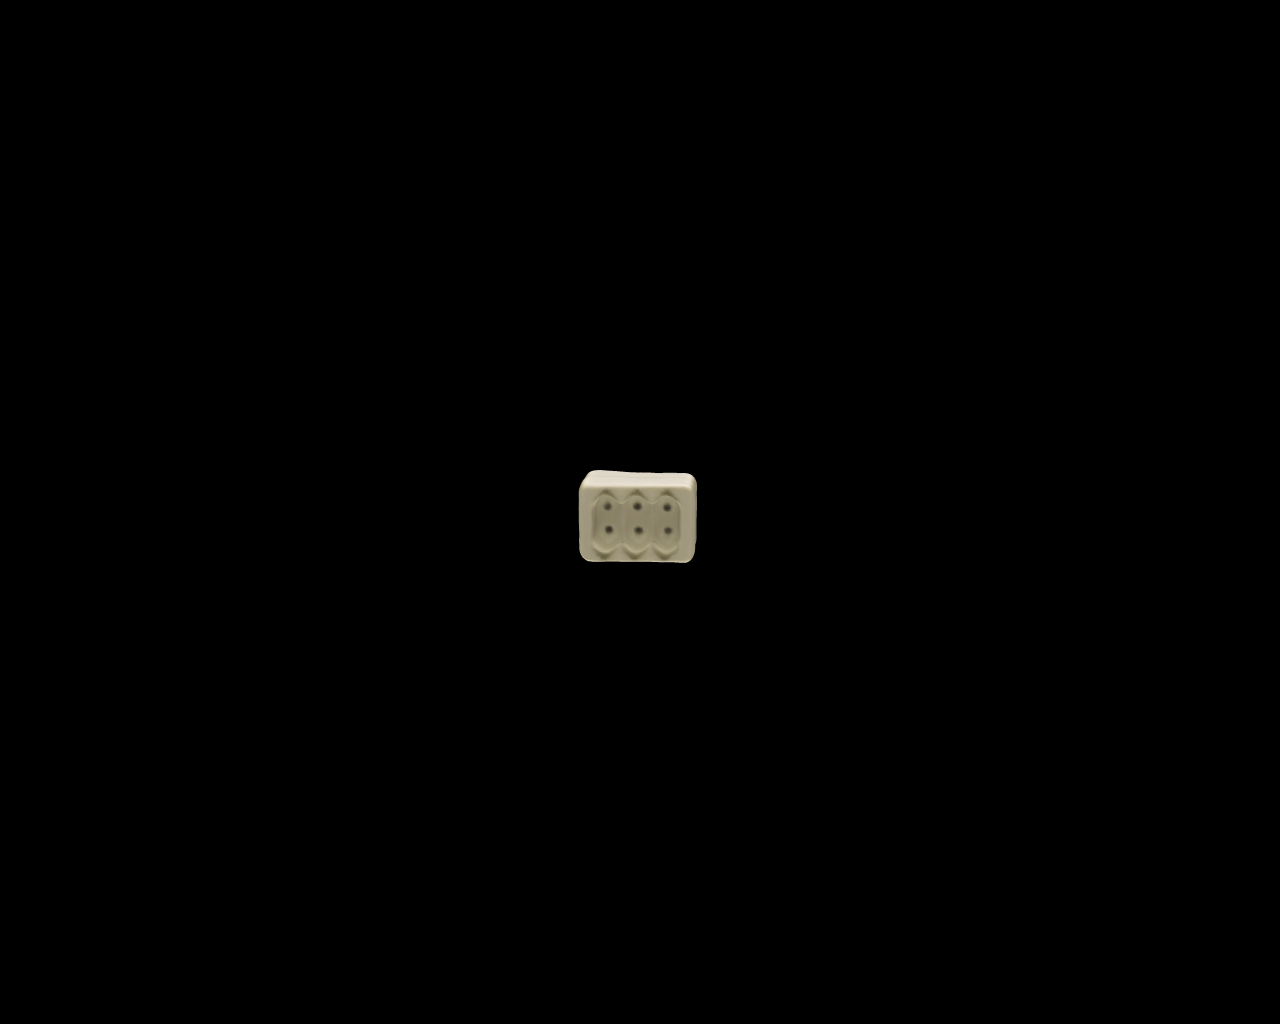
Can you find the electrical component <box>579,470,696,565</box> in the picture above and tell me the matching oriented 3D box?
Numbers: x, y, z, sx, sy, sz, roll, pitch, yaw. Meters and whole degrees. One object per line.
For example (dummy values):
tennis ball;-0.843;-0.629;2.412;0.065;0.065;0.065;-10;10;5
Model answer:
electrical component;0.001;-0.003;0.650;0.066;0.047;0.077;1;16;5
